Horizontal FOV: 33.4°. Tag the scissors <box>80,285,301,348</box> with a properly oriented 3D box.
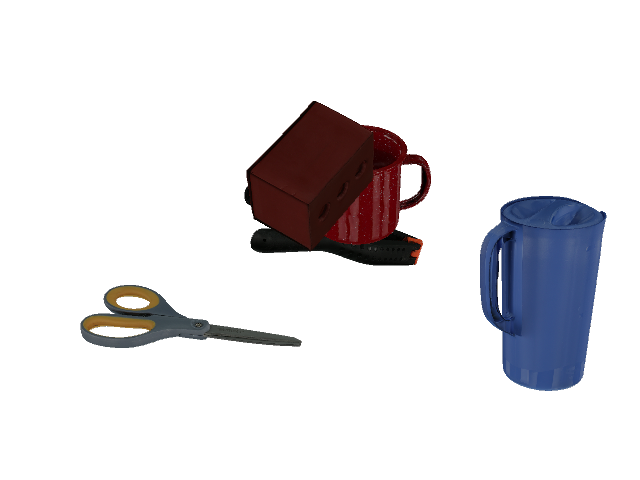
[{"bbox_3d":[-0.123,0.072,1.008,0.201,0.016,0.096,-1,33,-8],"label":"scissors"}]

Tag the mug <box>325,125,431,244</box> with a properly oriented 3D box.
[{"bbox_3d":[0.045,-0.051,0.990,0.117,0.081,0.093,-6,34,-7],"label":"mug"}]

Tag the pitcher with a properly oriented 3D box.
[{"bbox_3d":[0.290,0.072,1.403,0.149,0.243,0.144,5,21,15],"label":"pitcher"}]

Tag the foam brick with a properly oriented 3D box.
[{"bbox_3d":[-0.005,-0.043,0.716,0.051,0.078,0.053,28,-30,22],"label":"foam brick"}]

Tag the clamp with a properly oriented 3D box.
[{"bbox_3d":[0.012,-0.005,1.186,0.210,0.036,0.164,15,20,-5],"label":"clamp"}]
